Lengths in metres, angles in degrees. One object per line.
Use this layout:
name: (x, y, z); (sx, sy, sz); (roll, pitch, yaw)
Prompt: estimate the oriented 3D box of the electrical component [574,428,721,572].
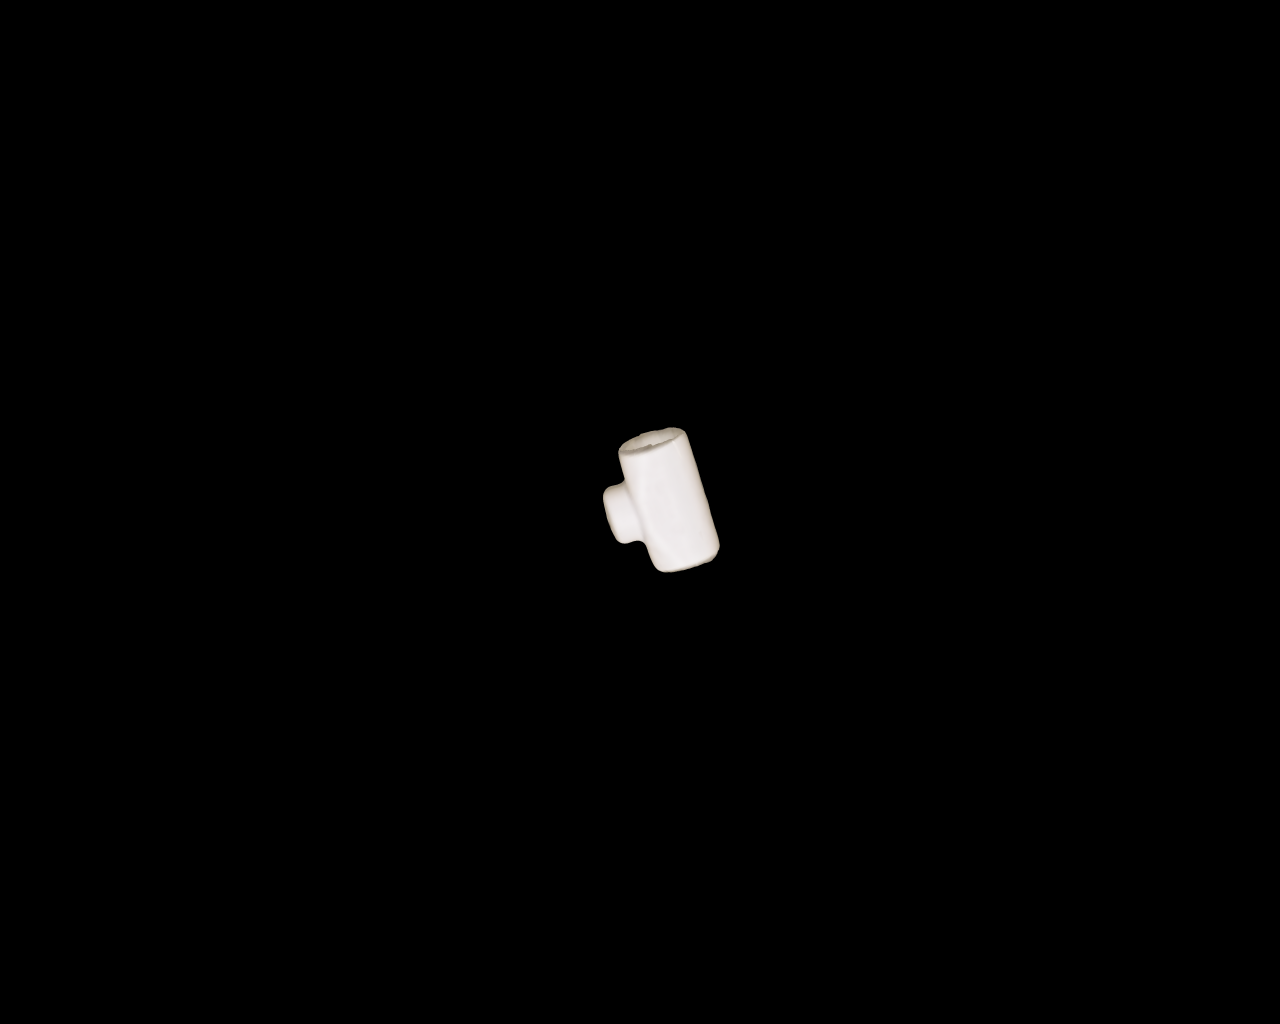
electrical component: (0.001, -0.003, 0.650); (0.079, 0.077, 0.044); (-17, 16, 5)
